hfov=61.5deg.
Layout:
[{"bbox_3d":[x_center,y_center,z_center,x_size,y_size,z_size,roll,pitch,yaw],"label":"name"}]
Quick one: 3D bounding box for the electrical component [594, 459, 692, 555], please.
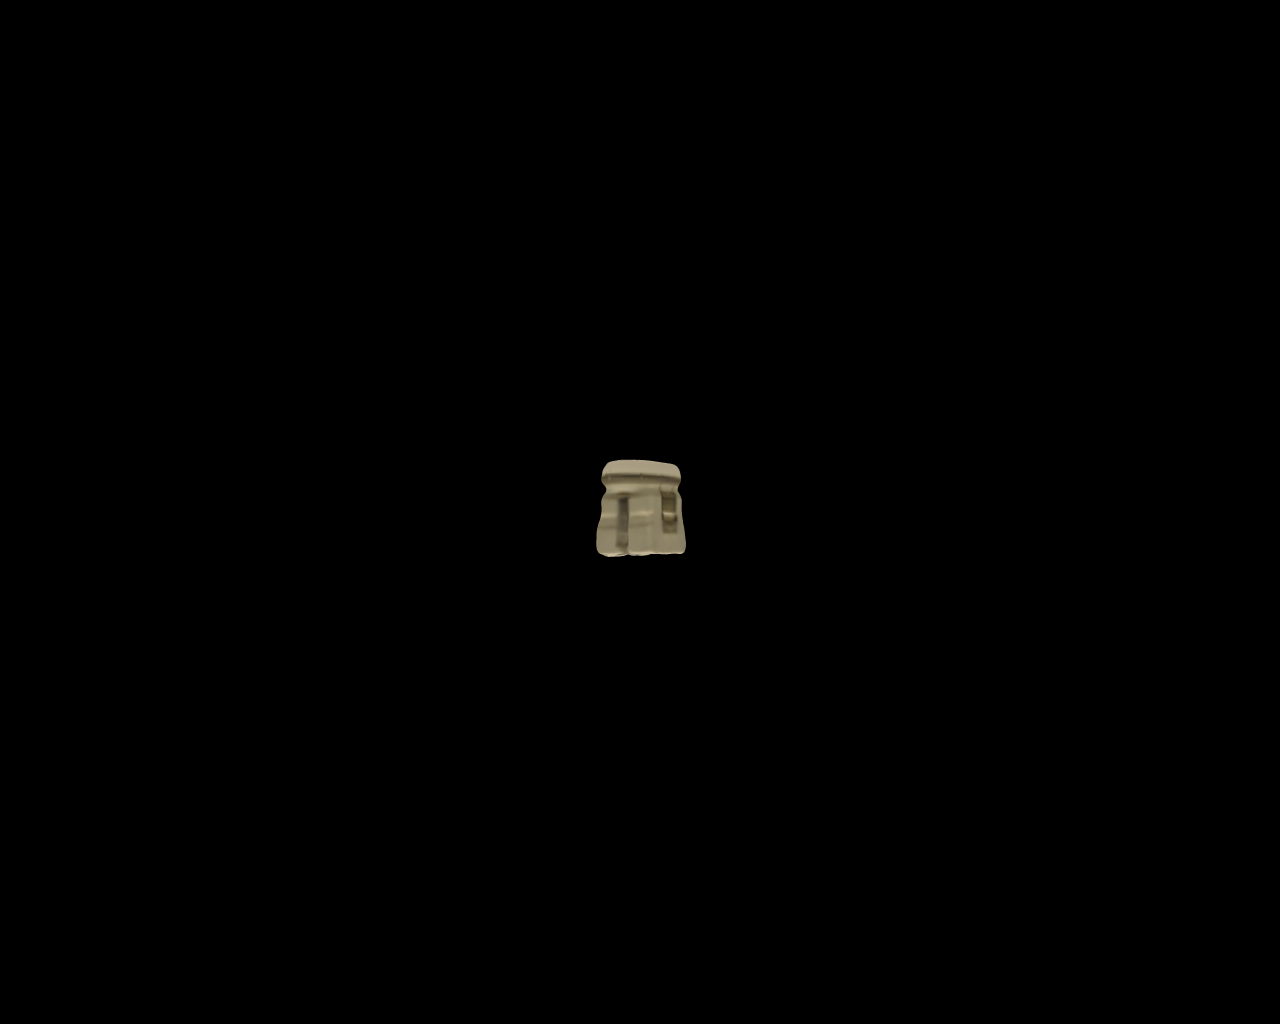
[{"bbox_3d":[0.001,-0.003,0.650,0.066,0.055,0.048,-3,-5,37],"label":"electrical component"}]
